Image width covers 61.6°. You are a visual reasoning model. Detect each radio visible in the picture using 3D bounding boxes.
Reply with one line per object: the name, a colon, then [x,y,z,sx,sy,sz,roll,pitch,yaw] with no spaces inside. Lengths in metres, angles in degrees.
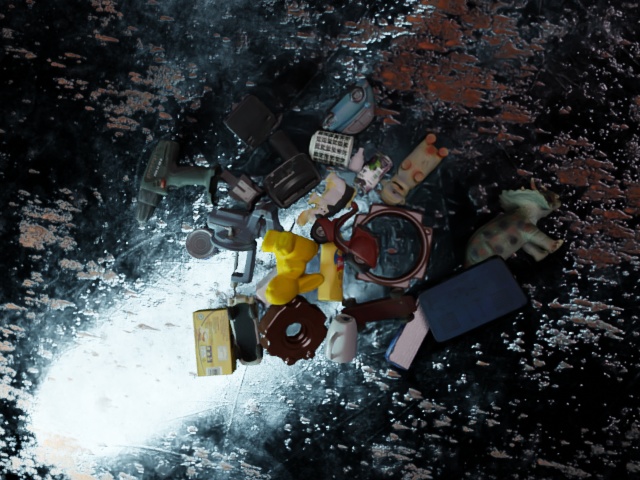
radio: [0.355,0.136,1.272,0.230,0.073,0.131,-28,87,15]

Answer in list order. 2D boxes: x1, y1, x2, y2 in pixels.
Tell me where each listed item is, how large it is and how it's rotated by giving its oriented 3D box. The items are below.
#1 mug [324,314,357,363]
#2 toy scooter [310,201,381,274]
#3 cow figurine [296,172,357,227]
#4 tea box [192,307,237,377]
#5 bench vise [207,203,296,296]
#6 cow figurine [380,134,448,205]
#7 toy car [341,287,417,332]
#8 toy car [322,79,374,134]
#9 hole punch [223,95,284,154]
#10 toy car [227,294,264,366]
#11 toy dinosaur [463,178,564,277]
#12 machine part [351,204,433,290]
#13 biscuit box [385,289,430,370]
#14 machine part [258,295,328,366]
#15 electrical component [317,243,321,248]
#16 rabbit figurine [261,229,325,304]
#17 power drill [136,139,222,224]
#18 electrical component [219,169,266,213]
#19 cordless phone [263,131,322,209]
mug: [0.048,0.244,1.341,0.081,0.109,0.107,19,112,32]
toy scooter: [0.079,-0.014,1.291,0.184,0.075,0.135,37,80,3]
cow figurine: [0.016,-0.087,1.386,0.098,0.068,0.167,38,93,-4]
tea box: [-0.273,0.262,1.394,0.098,0.068,0.169,-3,87,3]
bench vise: [-0.184,0.017,1.375,0.224,0.129,0.240,9,110,-5]
cow figurine: [0.224,-0.165,1.356,0.085,0.127,0.195,42,78,3]
toy car: [0.147,0.174,1.348,0.202,0.053,0.089,-18,100,28]
toy car: [0.085,-0.325,1.369,0.103,0.109,0.161,42,101,-14]
hole punch: [-0.181,-0.309,1.402,0.142,0.092,0.115,-47,116,-1]
toy car: [-0.189,0.230,1.374,0.074,0.056,0.201,-6,109,3]
toy dinosaur: [0.444,0.014,1.334,0.405,0.131,0.192,-40,74,6]
machine part: [0.176,0.016,1.362,0.201,0.087,0.201,12,91,4]
biscuit box: [0.237,0.227,1.366,0.063,0.059,0.202,28,90,3]
machine part: [-0.065,0.226,1.351,0.179,0.056,0.179,-7,108,-21]
electrical component: [-0.003,-0.004,1.368,0.021,0.094,0.063,24,94,-2]
rabbit figurine: [-0.075,0.074,1.283,0.122,0.162,0.173,4,73,45]
power drill: [-0.367,-0.140,1.411,0.207,0.086,0.232,9,87,12]
electrical component: [-0.208,-0.134,1.409,0.119,0.048,0.075,36,90,4]
cordless phone: [-0.099,-0.188,1.396,0.146,0.088,0.184,-36,76,-1]
